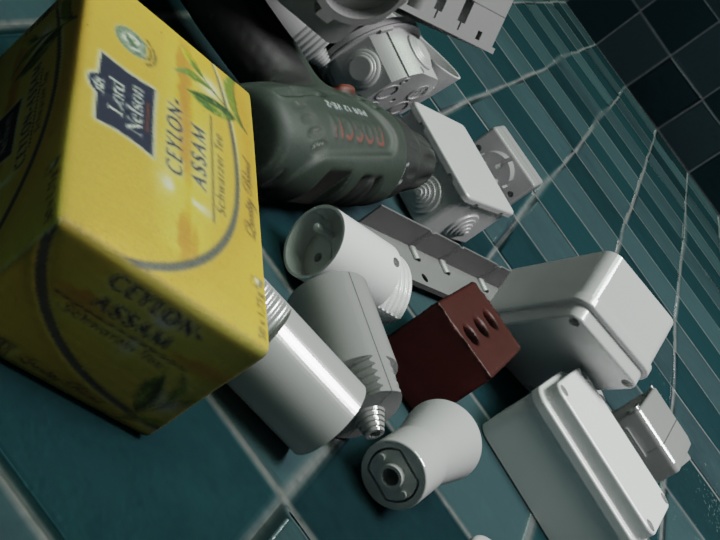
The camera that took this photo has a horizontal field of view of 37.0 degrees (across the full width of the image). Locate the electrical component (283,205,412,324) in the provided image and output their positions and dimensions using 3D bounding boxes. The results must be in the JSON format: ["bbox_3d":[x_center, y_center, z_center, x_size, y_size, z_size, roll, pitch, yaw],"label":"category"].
[{"bbox_3d":[0.000,0.000,0.602,0.081,0.043,0.043,32,31,-44],"label":"electrical component"}]

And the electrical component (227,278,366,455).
[{"bbox_3d":[-0.040,0.037,0.469,0.081,0.043,0.043,48,23,-15],"label":"electrical component"}]

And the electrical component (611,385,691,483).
[{"bbox_3d":[0.200,0.133,0.789,0.061,0.062,0.096,58,22,8],"label":"electrical component"}]

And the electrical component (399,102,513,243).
[{"bbox_3d":[0.062,-0.071,0.821,0.100,0.048,0.099,10,48,-60],"label":"electrical component"}]

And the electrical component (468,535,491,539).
[{"bbox_3d":[0.055,0.164,0.457,0.095,0.059,0.053,43,25,-27],"label":"electrical component"}]

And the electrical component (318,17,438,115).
[{"bbox_3d":[0.014,-0.146,0.793,0.080,0.080,0.051,-1,64,-64],"label":"electrical component"}]

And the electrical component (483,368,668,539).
[{"bbox_3d":[0.139,0.125,0.683,0.113,0.057,0.078,58,22,9],"label":"electrical component"}]

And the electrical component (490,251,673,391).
[{"bbox_3d":[0.144,0.039,0.738,0.078,0.113,0.057,47,61,-18],"label":"electrical component"}]

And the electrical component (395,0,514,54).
[{"bbox_3d":[0.017,-0.228,0.784,0.186,0.060,0.105,13,16,-44],"label":"electrical component"}]

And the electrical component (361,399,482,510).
[{"bbox_3d":[0.029,0.093,0.532,0.044,0.044,0.065,58,27,8],"label":"electrical component"}]

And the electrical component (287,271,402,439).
[{"bbox_3d":[-0.005,0.045,0.527,0.043,0.043,0.081,27,35,-49],"label":"electrical component"}]

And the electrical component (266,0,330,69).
[{"bbox_3d":[-0.050,-0.174,0.750,0.081,0.043,0.043,48,23,-16],"label":"electrical component"}]

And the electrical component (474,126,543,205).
[{"bbox_3d":[0.121,-0.089,0.966,0.065,0.047,0.077,56,22,3],"label":"electrical component"}]

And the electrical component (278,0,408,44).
[{"bbox_3d":[-0.033,-0.199,0.571,0.150,0.089,0.061,33,36,-38],"label":"electrical component"}]

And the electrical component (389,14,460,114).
[{"bbox_3d":[0.030,-0.180,0.890,0.099,0.064,0.099,43,25,-26],"label":"electrical component"}]

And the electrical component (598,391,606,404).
[{"bbox_3d":[0.161,0.079,0.812,0.043,0.043,0.081,31,32,-45],"label":"electrical component"}]
